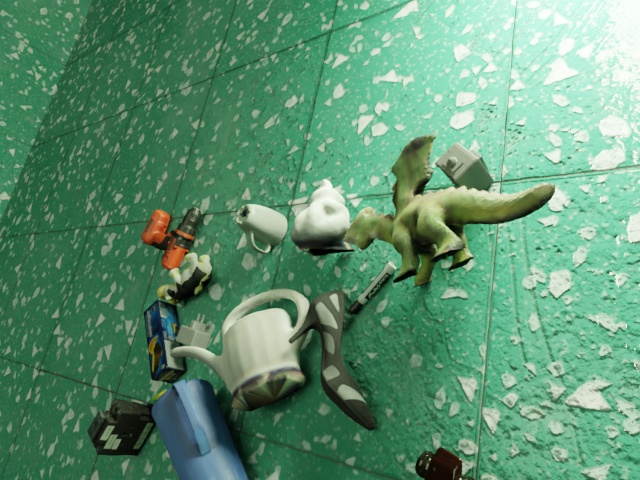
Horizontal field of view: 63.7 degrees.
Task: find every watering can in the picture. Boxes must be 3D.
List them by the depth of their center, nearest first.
[{"bbox_3d":[-0.157,0.237,1.039,0.345,0.102,0.229,-30,51,15],"label":"watering can"}]

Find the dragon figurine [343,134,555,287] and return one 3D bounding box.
[{"bbox_3d":[0.176,-0.067,0.846,0.403,0.122,0.247,-40,54,44],"label":"dragon figurine"}]

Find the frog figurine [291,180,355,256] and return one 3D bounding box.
[{"bbox_3d":[0.003,-0.053,1.053,0.136,0.122,0.161,-21,66,56],"label":"frog figurine"}]
